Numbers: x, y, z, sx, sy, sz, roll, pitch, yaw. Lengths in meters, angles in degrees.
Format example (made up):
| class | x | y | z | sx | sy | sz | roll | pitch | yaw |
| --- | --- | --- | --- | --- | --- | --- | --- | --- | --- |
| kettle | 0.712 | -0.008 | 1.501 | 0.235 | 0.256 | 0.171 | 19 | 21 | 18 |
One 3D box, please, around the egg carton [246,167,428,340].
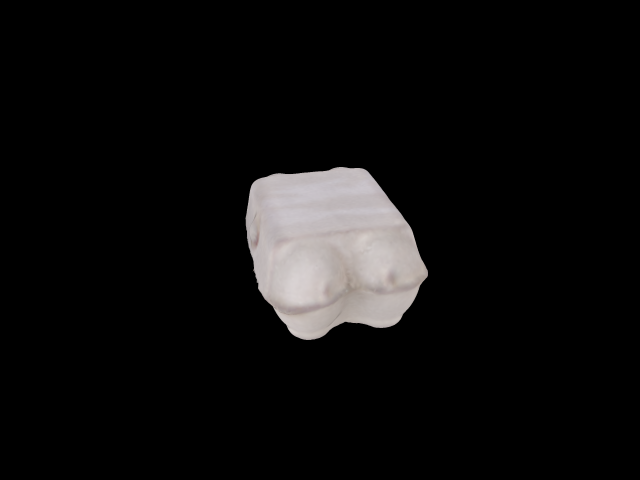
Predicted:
| class | x | y | z | sx | sy | sz | roll | pitch | yaw |
| --- | --- | --- | --- | --- | --- | --- | --- | --- | --- |
| egg carton | 0.004 | 0.001 | 0.400 | 0.107 | 0.069 | 0.150 | -7 | 31 | -12 |
